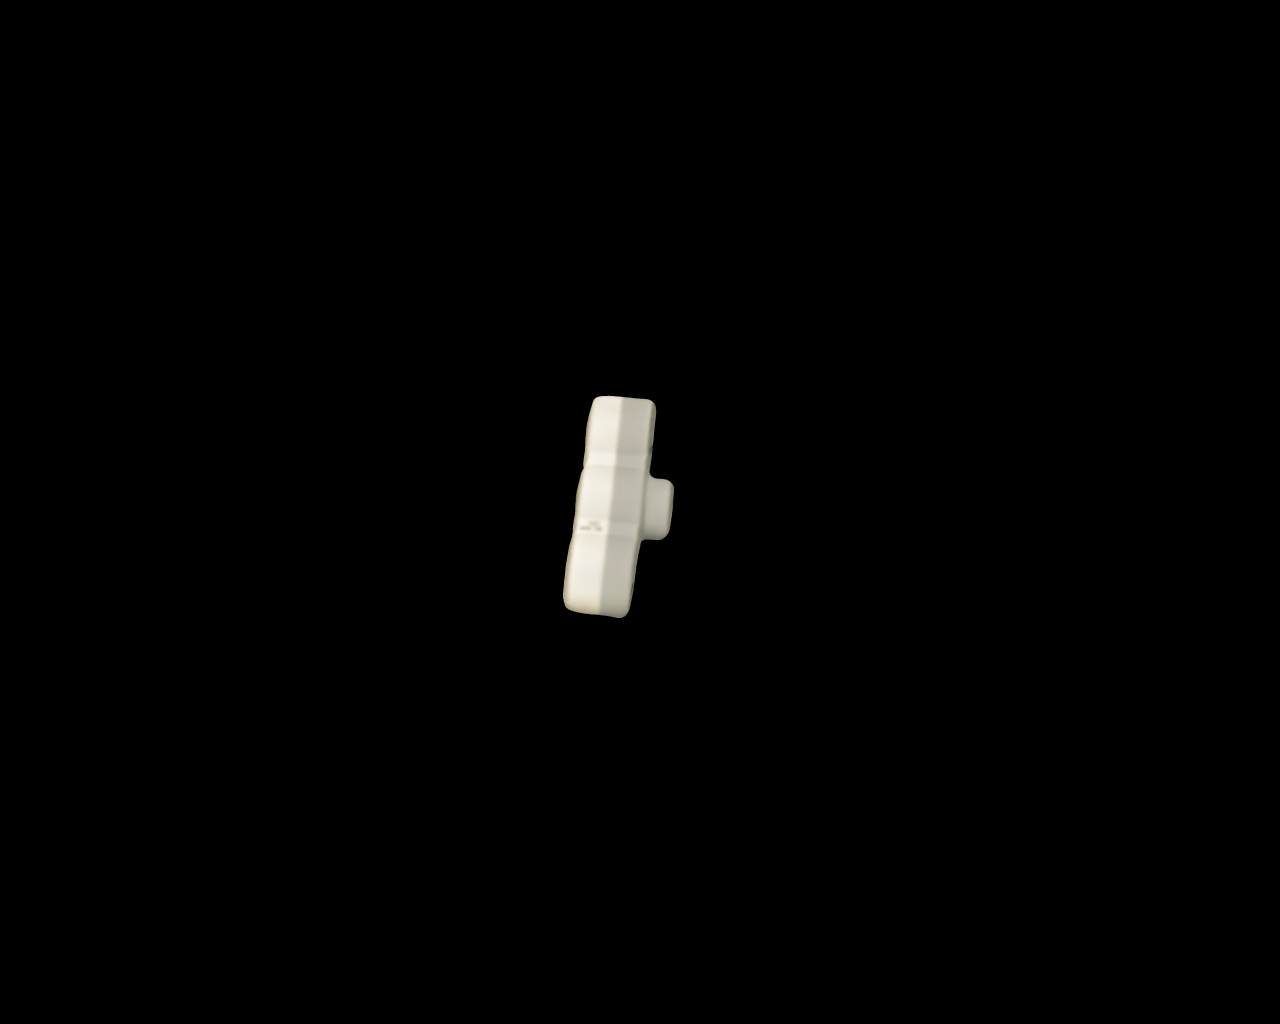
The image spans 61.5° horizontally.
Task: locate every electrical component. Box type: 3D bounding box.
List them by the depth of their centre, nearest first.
[{"bbox_3d":[0.001,-0.003,0.650,0.074,0.138,0.052,7,-19,2],"label":"electrical component"}]
